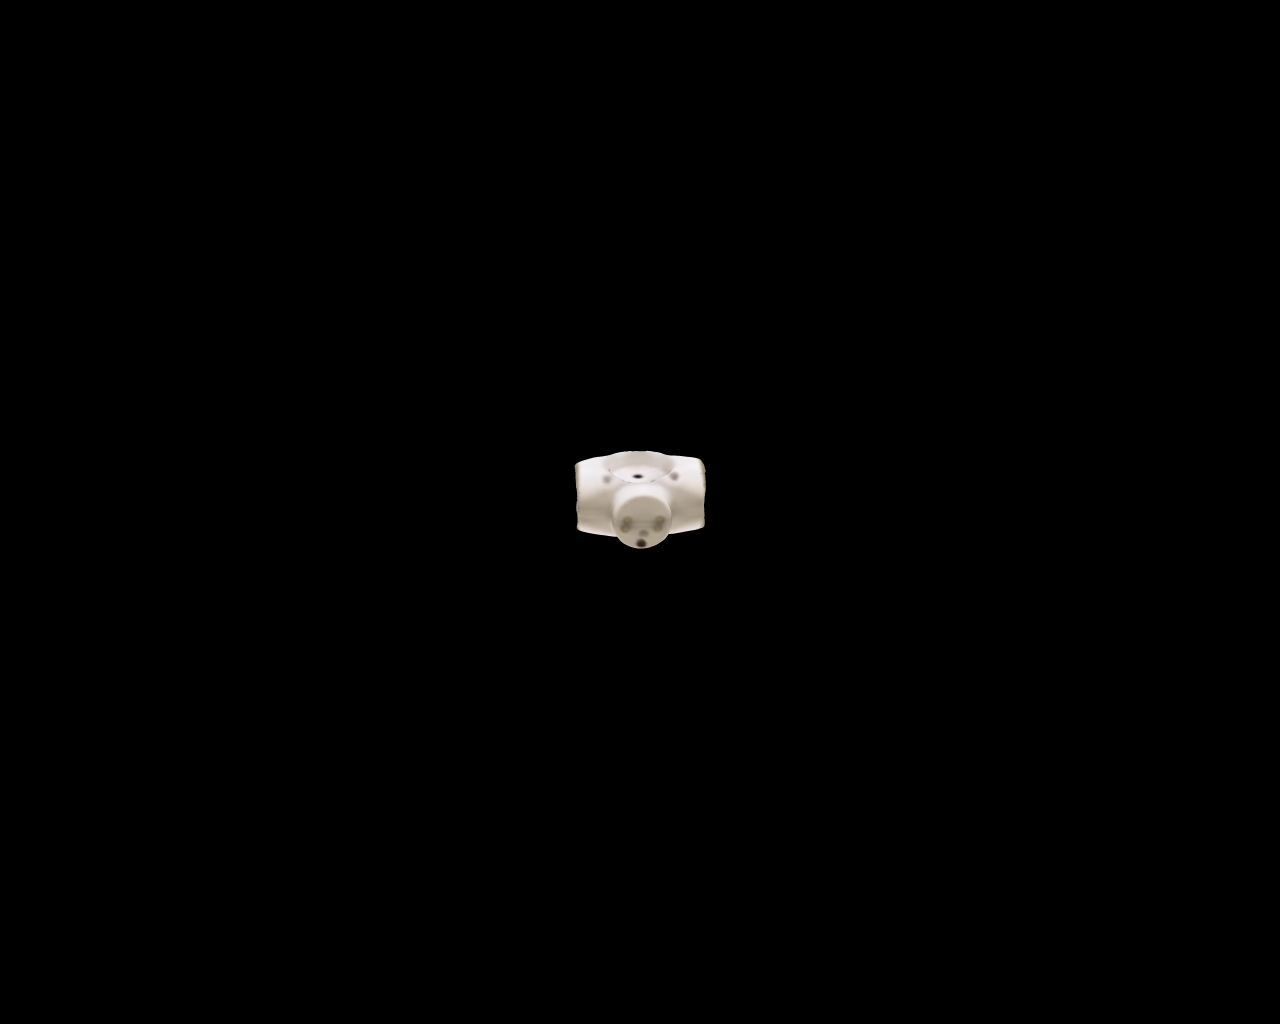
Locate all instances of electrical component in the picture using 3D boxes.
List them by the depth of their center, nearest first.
[{"bbox_3d":[0.001,-0.003,0.650,0.077,0.044,0.079,-1,28,-2],"label":"electrical component"}]
